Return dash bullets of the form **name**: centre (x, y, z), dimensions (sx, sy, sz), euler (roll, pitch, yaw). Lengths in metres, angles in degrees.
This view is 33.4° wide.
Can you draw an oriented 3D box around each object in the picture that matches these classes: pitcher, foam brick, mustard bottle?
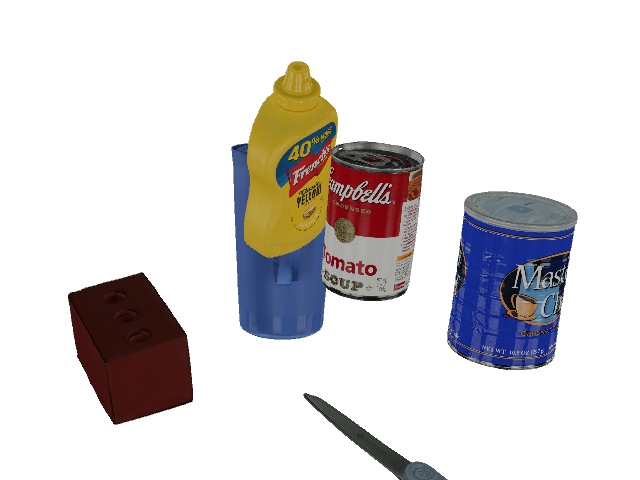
- **pitcher**: centre (-0.047, -0.001, 1.340), dimensions (0.145, 0.243, 0.148), euler (10, 14, 38)
- **foam brick**: centre (-0.119, 0.066, 0.663), dimensions (0.052, 0.051, 0.078), euler (-16, 36, -24)
- **mustard bottle**: centre (-0.025, -0.079, 0.973), dimensions (0.058, 0.192, 0.096), euler (36, 51, 29)

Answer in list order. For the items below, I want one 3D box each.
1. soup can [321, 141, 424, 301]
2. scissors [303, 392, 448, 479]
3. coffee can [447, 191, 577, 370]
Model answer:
- **soup can**: centre (0.037, -0.015, 0.785), dimensions (0.068, 0.102, 0.068), euler (4, 21, -2)
- **scissors**: centre (0.073, 0.126, 0.549), dimensions (0.096, 0.016, 0.202), euler (-4, 25, -24)
- **coffee can**: centre (0.177, 0.035, 0.994), dimensions (0.103, 0.140, 0.103), euler (4, 19, -2)
